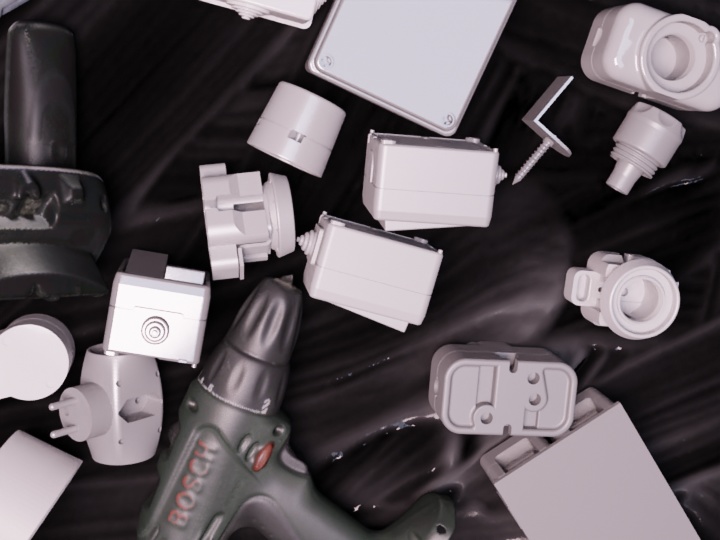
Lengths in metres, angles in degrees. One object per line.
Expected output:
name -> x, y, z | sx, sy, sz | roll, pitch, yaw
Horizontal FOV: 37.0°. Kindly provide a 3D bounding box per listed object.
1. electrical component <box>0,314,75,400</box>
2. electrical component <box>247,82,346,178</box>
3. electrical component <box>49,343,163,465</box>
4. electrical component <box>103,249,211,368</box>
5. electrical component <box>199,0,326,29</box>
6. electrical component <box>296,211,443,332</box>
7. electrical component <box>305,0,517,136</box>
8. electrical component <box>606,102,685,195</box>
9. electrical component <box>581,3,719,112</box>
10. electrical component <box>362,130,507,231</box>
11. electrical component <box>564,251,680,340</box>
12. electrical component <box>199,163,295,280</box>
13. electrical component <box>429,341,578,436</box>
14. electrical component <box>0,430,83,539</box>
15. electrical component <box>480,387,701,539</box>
electrical component -> -0.262, 0.071, 0.712 | 0.138, 0.073, 0.052 | -13, 101, -6
electrical component -> -0.041, -0.095, 0.725 | 0.055, 0.055, 0.047 | 25, 92, -11
electrical component -> -0.177, 0.093, 0.730 | 0.079, 0.043, 0.077 | -11, 104, -49
electrical component -> -0.132, 0.024, 0.710 | 0.062, 0.096, 0.061 | 10, 96, -10
electrical component -> -0.063, -0.213, 0.704 | 0.100, 0.048, 0.099 | 14, 97, -10
electrical component -> 0.000, 0.000, 0.742 | 0.096, 0.061, 0.061 | 15, 97, -10
electrical component -> 0.033, -0.161, 0.722 | 0.109, 0.056, 0.108 | 24, 95, -11
electrical component -> 0.199, -0.084, 0.765 | 0.043, 0.043, 0.062 | 30, 96, -11
electrical component -> 0.211, -0.147, 0.747 | 0.095, 0.059, 0.053 | 17, 97, -10
electrical component -> 0.053, -0.059, 0.738 | 0.096, 0.061, 0.061 | 3, 104, -8
electrical component -> 0.194, 0.018, 0.774 | 0.078, 0.057, 0.058 | 5, 99, -9
electrical component -> -0.075, -0.035, 0.725 | 0.057, 0.058, 0.078 | -7, 68, -9
electrical component -> 0.100, 0.084, 0.771 | 0.095, 0.059, 0.053 | 3, 99, -8
electrical component -> -0.241, 0.157, 0.715 | 0.060, 0.108, 0.108 | 34, 93, -6
electrical component -> 0.182, 0.193, 0.800 | 0.105, 0.060, 0.186 | -32, 102, -2
